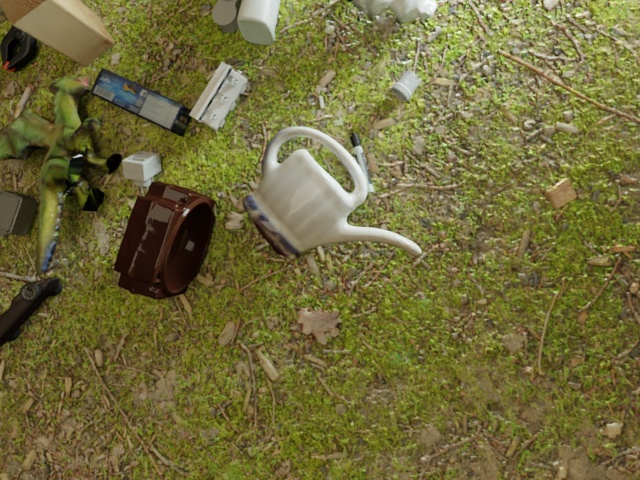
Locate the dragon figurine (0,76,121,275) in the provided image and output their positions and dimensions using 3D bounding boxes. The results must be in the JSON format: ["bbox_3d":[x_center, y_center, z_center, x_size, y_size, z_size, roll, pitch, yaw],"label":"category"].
[{"bbox_3d":[-0.562,-0.158,1.053,0.244,0.120,0.414,21,79,16],"label":"dragon figurine"}]

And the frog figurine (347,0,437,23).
[{"bbox_3d":[0.137,-0.466,0.955,0.138,0.120,0.161,-40,69,-13],"label":"frog figurine"}]

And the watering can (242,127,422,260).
[{"bbox_3d":[0.003,-0.048,0.951,0.223,0.104,0.350,-42,80,6],"label":"watering can"}]
